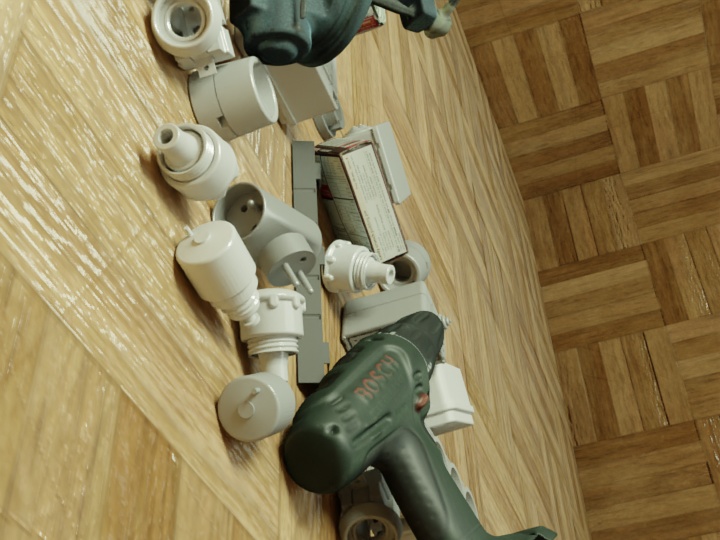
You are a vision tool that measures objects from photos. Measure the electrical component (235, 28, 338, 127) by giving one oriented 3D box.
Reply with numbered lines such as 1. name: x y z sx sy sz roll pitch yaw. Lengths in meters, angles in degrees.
1. electrical component: -0.063 -0.204 0.955 0.108 0.056 0.108 61 19 -46

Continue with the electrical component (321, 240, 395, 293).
1. electrical component: 0.000 0.000 0.956 0.048 0.062 0.048 -30 124 -57

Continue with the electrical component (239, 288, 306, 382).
1. electrical component: -0.059 0.045 0.720 0.048 0.048 0.062 34 49 -70

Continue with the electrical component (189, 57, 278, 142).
1. electrical component: -0.090 -0.123 0.773 0.055 0.047 0.055 -15 90 -77

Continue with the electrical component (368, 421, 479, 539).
1. electrical component: 0.060 0.209 0.980 0.150 0.062 0.089 60 20 -47

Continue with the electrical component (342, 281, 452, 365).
1. electrical component: 0.038 0.053 0.988 0.061 0.096 0.061 -87 157 -54

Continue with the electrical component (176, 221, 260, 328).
1. electrical component: -0.083 0.005 0.669 0.040 0.040 0.078 -90 160 -49

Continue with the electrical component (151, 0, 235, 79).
1. electrical component: -0.114 -0.165 0.730 0.055 0.048 0.066 -8 83 -84

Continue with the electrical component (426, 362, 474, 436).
1. electrical component: 0.061 0.130 1.038 0.113 0.078 0.057 32 42 -71

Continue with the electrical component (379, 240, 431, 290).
1. electrical component: 0.047 -0.001 1.183 0.047 0.055 0.055 -47 121 -70

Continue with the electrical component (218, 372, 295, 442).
1. electrical component: -0.060 0.084 0.676 0.078 0.040 0.040 5 70 -76

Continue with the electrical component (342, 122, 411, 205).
1. electrical component: 0.016 -0.114 1.193 0.099 0.048 0.099 -46 120 -75

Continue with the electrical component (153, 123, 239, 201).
1. electrical component: -0.105 -0.070 0.662 0.062 0.043 0.043 42 35 -64

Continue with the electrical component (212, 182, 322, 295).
1. electrical component: -0.056 -0.015 0.744 0.079 0.043 0.077 57 14 30

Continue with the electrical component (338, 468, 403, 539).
1. electrical component: 0.008 0.189 0.825 0.055 0.048 0.066 -94 164 -67
